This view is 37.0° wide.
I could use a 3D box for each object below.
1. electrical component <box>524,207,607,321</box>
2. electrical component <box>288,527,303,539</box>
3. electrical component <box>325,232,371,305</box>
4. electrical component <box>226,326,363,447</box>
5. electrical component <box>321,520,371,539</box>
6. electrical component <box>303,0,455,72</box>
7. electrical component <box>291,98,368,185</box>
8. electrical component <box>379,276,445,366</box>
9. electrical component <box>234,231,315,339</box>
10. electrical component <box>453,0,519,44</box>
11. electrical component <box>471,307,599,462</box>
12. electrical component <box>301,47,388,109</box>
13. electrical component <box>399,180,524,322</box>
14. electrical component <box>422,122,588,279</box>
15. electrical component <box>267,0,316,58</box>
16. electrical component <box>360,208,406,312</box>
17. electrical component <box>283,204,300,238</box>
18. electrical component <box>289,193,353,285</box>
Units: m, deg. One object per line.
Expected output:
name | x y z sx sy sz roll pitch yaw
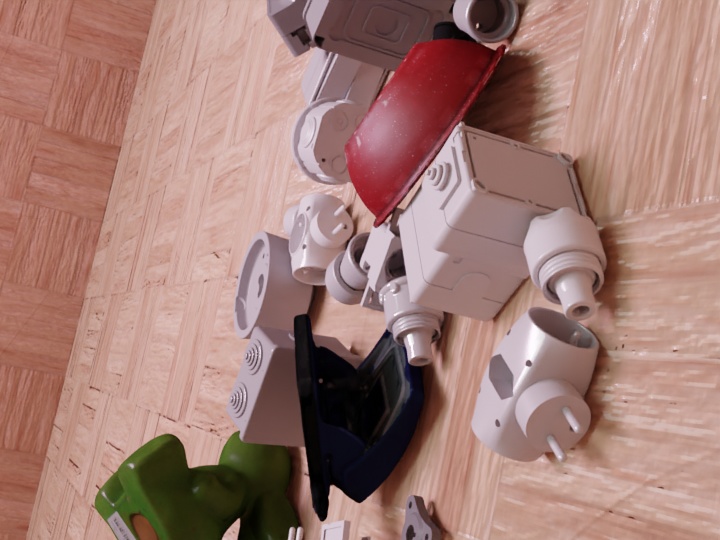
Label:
electrical component | 0.117 -0.001 0.600 0.062 0.043 0.043 -96 29 -41
electrical component | -0.057 0.248 0.875 0.066 0.047 0.076 151 130 -63
electrical component | 0.000 0.000 0.898 0.055 0.045 0.045 134 145 -54
electrical component | -0.057 0.098 0.907 0.048 0.100 0.099 41 115 53
electrical component | -0.009 0.218 0.747 0.042 0.064 0.081 144 137 -62
electrical component | 0.017 -0.219 0.906 0.078 0.113 0.057 -62 27 32
electrical component | -0.018 -0.116 0.977 0.051 0.080 0.080 20 95 64
electrical component | 0.040 0.038 0.773 0.048 0.048 0.062 131 141 -49
electrical component | -0.080 0.020 1.067 0.108 0.060 0.108 -168 90 -69
electrical component | 0.092 -0.190 0.799 0.046 0.040 0.040 -124 52 -70
electrical component | 0.101 0.073 0.589 0.079 0.043 0.077 -114 43 -60
electrical component | -0.009 -0.196 1.030 0.061 0.062 0.096 -108 38 -55
electrical component | 0.065 -0.019 0.719 0.096 0.062 0.061 -96 29 -44
electrical component | 0.079 -0.040 0.648 0.061 0.096 0.061 -96 27 -43
electrical component | -0.037 -0.247 0.986 0.089 0.055 0.050 -26 34 13
electrical component | 0.030 -0.008 0.833 0.064 0.042 0.081 -129 57 -69
electrical component | -0.059 -0.047 1.088 0.078 0.040 0.040 179 104 -69
electrical component | -0.032 -0.035 1.004 0.079 0.044 0.077 140 140 -57
